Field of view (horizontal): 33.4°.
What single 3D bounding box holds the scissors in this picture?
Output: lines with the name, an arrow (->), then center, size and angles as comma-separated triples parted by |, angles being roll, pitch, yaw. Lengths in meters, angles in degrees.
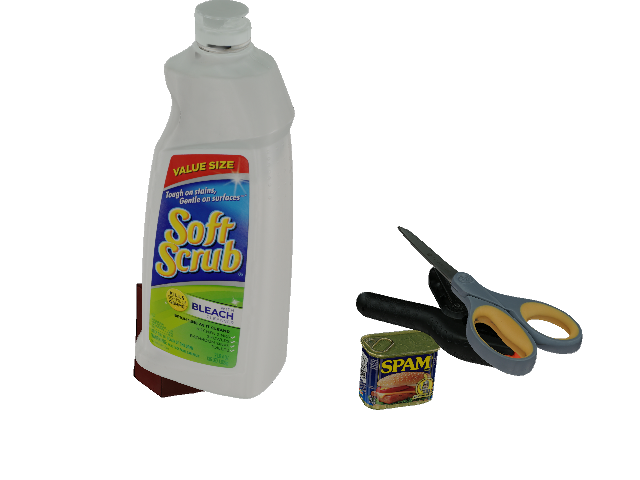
scissors -> 0.134, 0.039, 0.838 | 0.096, 0.016, 0.202 | -1, 31, -14

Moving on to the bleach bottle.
bleach bottle -> -0.066, -0.023, 0.649 | 0.103, 0.251, 0.068 | 16, 36, 18

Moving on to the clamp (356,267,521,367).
clamp -> 0.134, 0.075, 1.049 | 0.172, 0.039, 0.120 | 26, 38, 31

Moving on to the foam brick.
foam brick -> -0.111, 0.075, 0.832 | 0.052, 0.078, 0.051 | -4, 14, -33

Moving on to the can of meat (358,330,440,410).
can of meat -> 0.101, 0.169, 1.391 | 0.102, 0.084, 0.057 | -4, 24, -17
